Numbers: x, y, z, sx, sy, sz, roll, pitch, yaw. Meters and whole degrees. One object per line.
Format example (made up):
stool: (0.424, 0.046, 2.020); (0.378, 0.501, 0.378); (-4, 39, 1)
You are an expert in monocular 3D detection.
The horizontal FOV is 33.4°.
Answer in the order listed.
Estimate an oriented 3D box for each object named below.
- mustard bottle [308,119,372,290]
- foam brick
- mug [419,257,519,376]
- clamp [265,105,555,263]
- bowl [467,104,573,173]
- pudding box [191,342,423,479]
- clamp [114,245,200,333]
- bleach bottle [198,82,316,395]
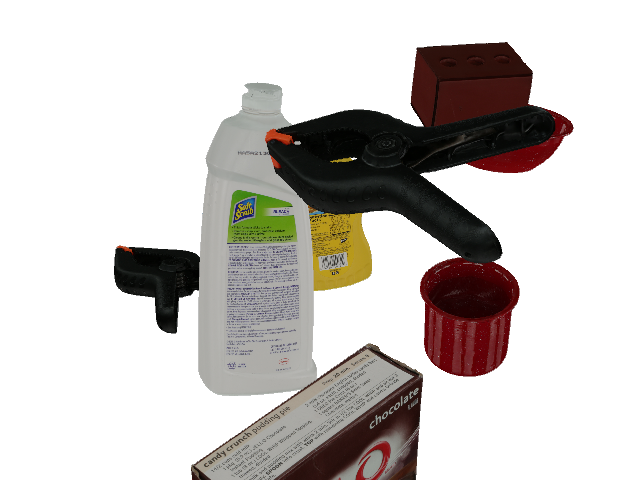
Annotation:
mustard bottle: (0.004, -0.041, 1.190); (0.096, 0.192, 0.058); (-9, 25, -8)
foam brick: (0.115, -0.116, 0.817); (0.078, 0.051, 0.053); (-6, 38, -14)
mug: (0.139, 0.069, 1.034); (0.093, 0.081, 0.117); (-9, 39, -8)
clamp: (0.044, -0.036, 0.619); (0.172, 0.039, 0.120); (1, 39, 21)
bowl: (0.210, -0.119, 1.248); (0.162, 0.055, 0.162); (4, 23, -2)
pudding box: (-0.003, 0.112, 0.483); (0.039, 0.090, 0.113); (30, 46, 33)
clamp: (-0.146, 0.041, 1.053); (0.210, 0.036, 0.164); (12, 21, 38)
bleach bottle: (-0.046, -0.001, 0.864); (0.102, 0.251, 0.068); (-3, 20, -21)
